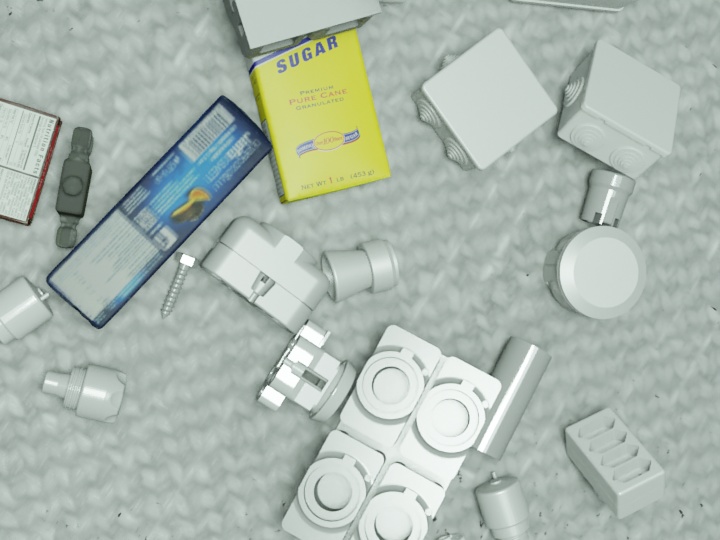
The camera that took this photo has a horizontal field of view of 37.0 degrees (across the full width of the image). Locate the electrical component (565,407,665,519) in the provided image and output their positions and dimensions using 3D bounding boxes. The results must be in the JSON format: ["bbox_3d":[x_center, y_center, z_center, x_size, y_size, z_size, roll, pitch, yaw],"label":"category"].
[{"bbox_3d":[0.223,0.179,0.941,0.047,0.083,0.075,-24,133,-11],"label":"electrical component"}]

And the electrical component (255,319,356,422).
[{"bbox_3d":[-0.040,0.088,0.885,0.057,0.058,0.078,34,83,-8],"label":"electrical component"}]

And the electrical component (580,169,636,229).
[{"bbox_3d":[0.218,-0.062,0.953,0.040,0.040,0.046,17,92,-12],"label":"electrical component"}]

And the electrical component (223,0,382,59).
[{"bbox_3d":[-0.066,-0.269,0.830,0.105,0.060,0.186,-18,95,-12],"label":"electrical component"}]

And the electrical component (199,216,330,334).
[{"bbox_3d":[-0.075,0.001,0.878,0.095,0.054,0.059,37,82,-10],"label":"electrical component"}]

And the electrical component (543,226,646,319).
[{"bbox_3d":[0.205,0.002,0.943,0.080,0.051,0.080,0,90,-13],"label":"electrical component"}]

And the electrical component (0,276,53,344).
[{"bbox_3d":[-0.278,0.038,0.840,0.078,0.040,0.040,-37,98,-10],"label":"electrical component"}]

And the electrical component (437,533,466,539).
[{"bbox_3d":[0.083,0.260,0.922,0.044,0.044,0.065,-21,90,-12],"label":"electrical component"}]

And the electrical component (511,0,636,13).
[{"bbox_3d":[0.189,-0.287,0.937,0.109,0.056,0.108,3,89,-13],"label":"electrical component"}]

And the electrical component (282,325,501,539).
[{"bbox_3d":[0.027,0.151,0.882,0.105,0.060,0.186,28,84,7],"label":"electrical component"}]

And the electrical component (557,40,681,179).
[{"bbox_3d":[0.224,-0.137,0.932,0.100,0.048,0.099,27,53,-11],"label":"electrical component"}]

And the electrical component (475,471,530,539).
[{"bbox_3d":[0.128,0.215,0.932,0.040,0.040,0.078,-19,94,-12],"label":"electrical component"}]

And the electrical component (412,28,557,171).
[{"bbox_3d":[0.104,-0.143,0.921,0.100,0.048,0.099,-38,98,-10],"label":"electrical component"}]

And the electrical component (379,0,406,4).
[{"bbox_3d":[0.013,-0.251,0.899,0.047,0.055,0.055,-3,91,-9],"label":"electrical component"}]

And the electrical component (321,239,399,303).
[{"bbox_3d":[0.000,0.000,0.900,0.055,0.045,0.045,-13,93,-13],"label":"electrical component"}]

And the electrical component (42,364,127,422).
[{"bbox_3d":[-0.219,0.095,0.851,0.062,0.043,0.043,15,87,-12],"label":"electrical component"}]
